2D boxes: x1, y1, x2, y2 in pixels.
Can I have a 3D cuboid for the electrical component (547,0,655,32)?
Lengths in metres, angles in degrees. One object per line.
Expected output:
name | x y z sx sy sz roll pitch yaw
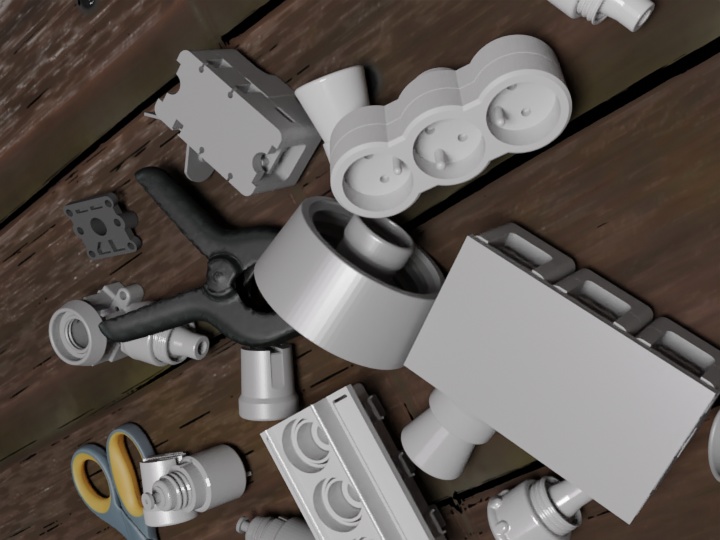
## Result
electrical component | 0.122 -0.147 0.553 0.062 0.043 0.043 42 119 15

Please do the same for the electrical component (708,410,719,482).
electrical component | 0.210 0.090 0.539 0.055 0.066 0.048 11 110 -6

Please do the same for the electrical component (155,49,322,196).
electrical component | -0.073 -0.095 0.676 0.089 0.056 0.050 42 119 17

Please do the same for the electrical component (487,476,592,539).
electrical component | 0.109 0.140 0.627 0.062 0.048 0.048 -41 79 25

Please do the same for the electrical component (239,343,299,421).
electrical component | -0.062 0.074 0.718 0.040 0.040 0.046 2 97 31

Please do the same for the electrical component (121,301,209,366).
electrical component | -0.135 0.047 0.755 0.062 0.043 0.043 14 108 27

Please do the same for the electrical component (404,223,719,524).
electrical component | 0.114 0.051 0.591 0.150 0.062 0.089 34 116 20

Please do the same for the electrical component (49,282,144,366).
electrical component | -0.190 0.042 0.779 0.048 0.055 0.066 41 119 17

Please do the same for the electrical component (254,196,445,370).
electrical component | 0.000 0.000 0.626 0.108 0.108 0.060 40 112 18

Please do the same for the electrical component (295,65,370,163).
electrical component | -0.008 -0.085 0.648 0.044 0.044 0.065 -17 96 33

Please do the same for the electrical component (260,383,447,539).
electrical component | 0.001 0.138 0.680 0.079 0.063 0.121 -32 84 33

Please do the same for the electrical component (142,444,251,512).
electrical component | -0.116 0.149 0.749 0.040 0.078 0.040 14 110 44

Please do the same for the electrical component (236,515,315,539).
electrical component | -0.050 0.188 0.736 0.078 0.040 0.040 17 109 28

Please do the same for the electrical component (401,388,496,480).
electrical component | 0.057 0.092 0.646 0.045 0.045 0.055 43 119 16

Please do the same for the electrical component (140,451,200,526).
electrical component | -0.140 0.159 0.786 0.040 0.040 0.046 -9 91 33

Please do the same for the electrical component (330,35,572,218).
electrical component | 0.046 -0.088 0.602 0.138 0.073 0.052 -24 128 17
